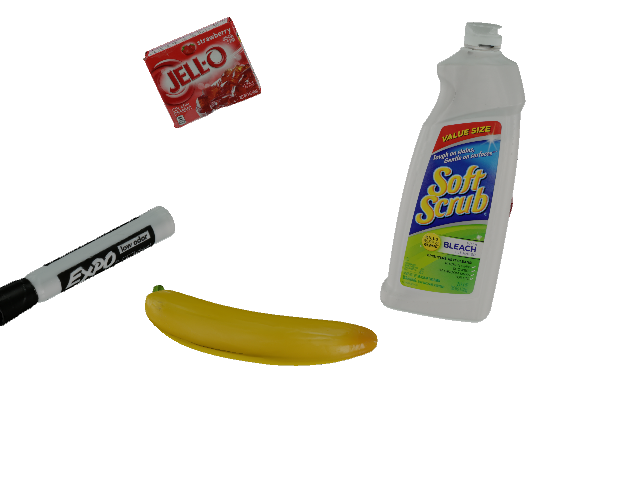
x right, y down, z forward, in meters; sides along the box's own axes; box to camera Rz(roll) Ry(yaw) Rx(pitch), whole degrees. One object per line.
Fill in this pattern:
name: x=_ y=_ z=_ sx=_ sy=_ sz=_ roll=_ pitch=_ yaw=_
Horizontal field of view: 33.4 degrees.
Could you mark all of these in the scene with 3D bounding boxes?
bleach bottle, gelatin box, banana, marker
bleach bottle: x=0.115 y=-0.060 z=0.916 sx=0.103 sy=0.251 sz=0.068 roll=9 pitch=18 yaw=13
gelatin box: x=-0.109 y=-0.155 z=0.990 sx=0.089 sy=0.073 sz=0.030 roll=-22 pitch=23 yaw=4
banana: x=-0.059 y=0.063 z=0.805 sx=0.198 sy=0.037 sz=0.069 roll=13 pitch=31 yaw=21
marker: x=-0.132 y=0.013 z=0.584 sx=0.120 sy=0.020 sz=0.020 roll=-31 pitch=19 yaw=-36

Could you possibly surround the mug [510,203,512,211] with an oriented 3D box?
mug: x=0.170 y=-0.034 z=1.213 sx=0.117 sy=0.081 sz=0.093 roll=-8 pitch=19 yaw=-33
